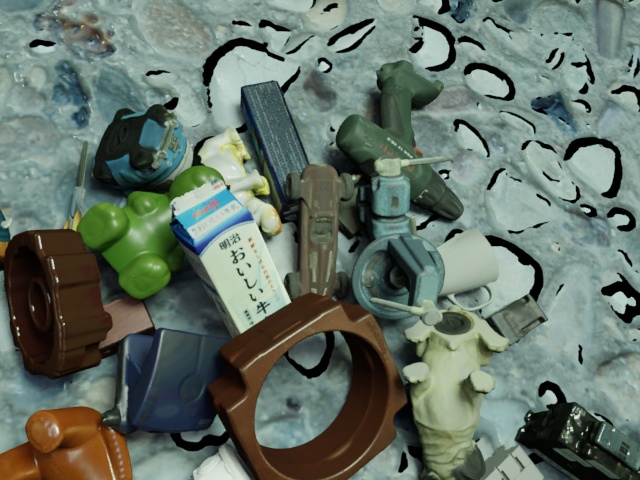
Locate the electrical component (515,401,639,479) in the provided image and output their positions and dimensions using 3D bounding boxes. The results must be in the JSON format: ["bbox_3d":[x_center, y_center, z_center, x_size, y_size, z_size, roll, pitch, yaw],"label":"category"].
[{"bbox_3d":[0.335,0.261,0.676,0.115,0.134,0.058,34,68,1],"label":"electrical component"}]

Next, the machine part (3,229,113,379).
[{"bbox_3d":[-0.303,0.070,0.611,0.056,0.179,0.179,-9,68,-47],"label":"machine part"}]

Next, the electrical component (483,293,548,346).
[{"bbox_3d":[0.245,0.125,0.744,0.119,0.074,0.048,-26,75,-23],"label":"electrical component"}]

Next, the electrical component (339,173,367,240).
[{"bbox_3d":[0.054,-0.049,0.791,0.078,0.045,0.102,-33,78,-21],"label":"electrical component"}]

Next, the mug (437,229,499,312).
[{"bbox_3d":[0.192,0.052,0.766,0.107,0.081,0.109,-21,80,-6],"label":"mug"}]

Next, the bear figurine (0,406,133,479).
[{"bbox_3d":[-0.244,0.279,0.569,0.120,0.132,0.196,-39,75,6],"label":"bear figurine"}]

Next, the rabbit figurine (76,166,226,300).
[{"bbox_3d":[-0.183,-0.022,0.678,0.170,0.159,0.121,-38,91,2],"label":"rabbit figurine"}]

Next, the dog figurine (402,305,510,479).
[{"bbox_3d":[0.166,0.200,0.683,0.121,0.190,0.172,10,35,26],"label":"dog figurine"}]

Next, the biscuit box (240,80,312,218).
[{"bbox_3d":[-0.062,-0.137,0.796,0.063,0.059,0.202,-16,73,-15],"label":"biscuit box"}]

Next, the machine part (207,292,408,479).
[{"bbox_3d":[-0.012,0.179,0.626,0.201,0.087,0.201,-31,108,-22],"label":"machine part"}]

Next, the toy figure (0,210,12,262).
[{"bbox_3d":[-0.422,0.034,0.664,0.064,0.058,0.154,16,62,-22],"label":"toy figure"}]

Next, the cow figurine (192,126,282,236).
[{"bbox_3d":[-0.121,-0.066,0.750,0.098,0.068,0.167,-28,72,-2],"label":"cow figurine"}]

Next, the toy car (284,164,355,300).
[{"bbox_3d":[-0.001,-0.002,0.727,0.089,0.053,0.202,1,93,-20],"label":"toy car"}]

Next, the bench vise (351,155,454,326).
[{"bbox_3d":[0.103,0.016,0.660,0.129,0.241,0.223,6,111,-9],"label":"bench vise"}]

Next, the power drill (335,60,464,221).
[{"bbox_3d":[0.137,-0.156,0.824,0.232,0.086,0.207,24,67,-23],"label":"power drill"}]

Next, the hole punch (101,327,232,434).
[{"bbox_3d":[-0.165,0.161,0.620,0.142,0.092,0.116,23,54,-48],"label":"hole punch"}]

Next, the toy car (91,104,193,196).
[{"bbox_3d":[-0.228,-0.116,0.728,0.102,0.162,0.109,31,65,-46],"label":"toy car"}]
